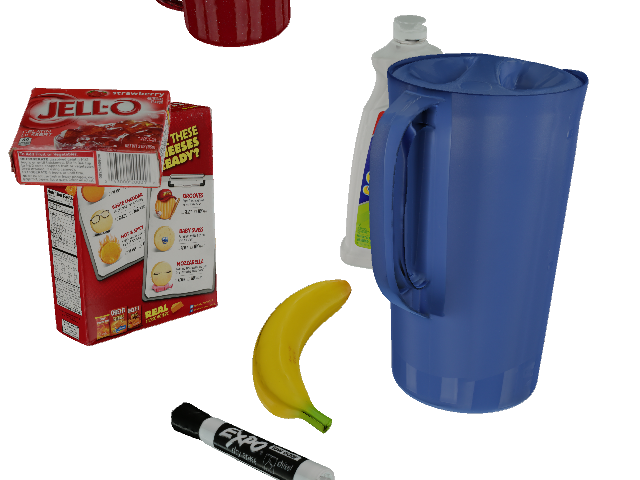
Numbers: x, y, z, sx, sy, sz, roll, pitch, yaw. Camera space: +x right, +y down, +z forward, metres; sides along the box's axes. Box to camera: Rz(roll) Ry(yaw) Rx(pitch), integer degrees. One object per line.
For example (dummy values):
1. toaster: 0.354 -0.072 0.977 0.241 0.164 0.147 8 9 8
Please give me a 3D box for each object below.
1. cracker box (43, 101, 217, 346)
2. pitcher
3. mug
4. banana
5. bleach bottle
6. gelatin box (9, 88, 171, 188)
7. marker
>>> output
1. cracker box: -0.187 -0.021 1.062 0.163 0.214 0.072 -16 21 -42
2. pitcher: 0.101 -0.003 0.746 0.149 0.243 0.145 0 21 -3
3. mug: -0.077 -0.198 0.799 0.117 0.081 0.093 1 37 5
4. banana: -0.018 0.086 0.870 0.069 0.037 0.197 21 32 -6
5. bleach bottle: 0.073 -0.093 1.038 0.103 0.251 0.068 8 28 14
6. gelatin box: -0.140 -0.065 0.659 0.089 0.030 0.073 1 37 -3
7. marker: -0.044 0.121 0.626 0.121 0.020 0.020 16 10 38
